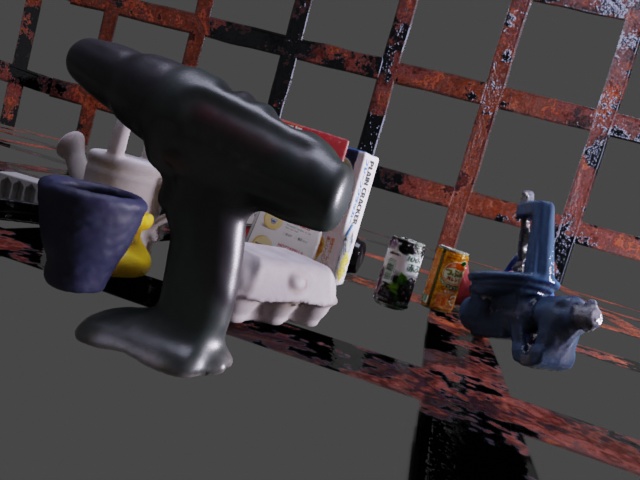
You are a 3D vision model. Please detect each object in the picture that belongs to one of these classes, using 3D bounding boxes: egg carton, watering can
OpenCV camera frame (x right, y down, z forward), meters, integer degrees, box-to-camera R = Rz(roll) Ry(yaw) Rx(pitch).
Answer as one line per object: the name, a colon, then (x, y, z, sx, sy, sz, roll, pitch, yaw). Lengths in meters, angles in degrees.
egg carton: (-0.058, 0.045, 0.599, 0.151, 0.069, 0.107, 10, 8, -44)
watering can: (-0.246, -0.084, 0.710, 0.173, 0.194, 0.101, 15, 6, -10)

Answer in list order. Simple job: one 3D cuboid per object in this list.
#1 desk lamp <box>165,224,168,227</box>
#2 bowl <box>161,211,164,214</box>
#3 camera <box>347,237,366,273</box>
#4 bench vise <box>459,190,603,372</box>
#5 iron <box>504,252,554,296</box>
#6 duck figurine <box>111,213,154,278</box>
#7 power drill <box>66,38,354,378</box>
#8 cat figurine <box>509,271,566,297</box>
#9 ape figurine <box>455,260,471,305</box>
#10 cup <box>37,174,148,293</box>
desk lamp: (-0.156, -0.104, 1.056, 0.203, 0.213, 0.118, 15, 6, -12)
bowl: (-0.338, -0.092, 1.137, 0.167, 0.075, 0.167, 16, 6, -1)
camera: (0.009, 0.004, 1.034, 0.136, 0.101, 0.143, 17, 6, 16)
bench vise: (0.293, 0.050, 0.760, 0.122, 0.220, 0.206, 10, 8, -43)
iron: (0.369, 0.081, 1.071, 0.118, 0.141, 0.258, 16, 6, 5)
duck figurine: (-0.216, -0.009, 0.606, 0.077, 0.086, 0.105, 18, 6, 23)
power drill: (-0.100, -0.020, 0.412, 0.229, 0.208, 0.076, 17, 6, 9)
cat figurine: (0.330, 0.098, 0.914, 0.127, 0.118, 0.067, 16, 6, 7)
ape figurine: (0.258, 0.073, 1.097, 0.078, 0.092, 0.075, 10, 8, -44)
cup: (-0.220, -0.006, 0.514, 0.117, 0.095, 0.092, 19, 6, 26)
